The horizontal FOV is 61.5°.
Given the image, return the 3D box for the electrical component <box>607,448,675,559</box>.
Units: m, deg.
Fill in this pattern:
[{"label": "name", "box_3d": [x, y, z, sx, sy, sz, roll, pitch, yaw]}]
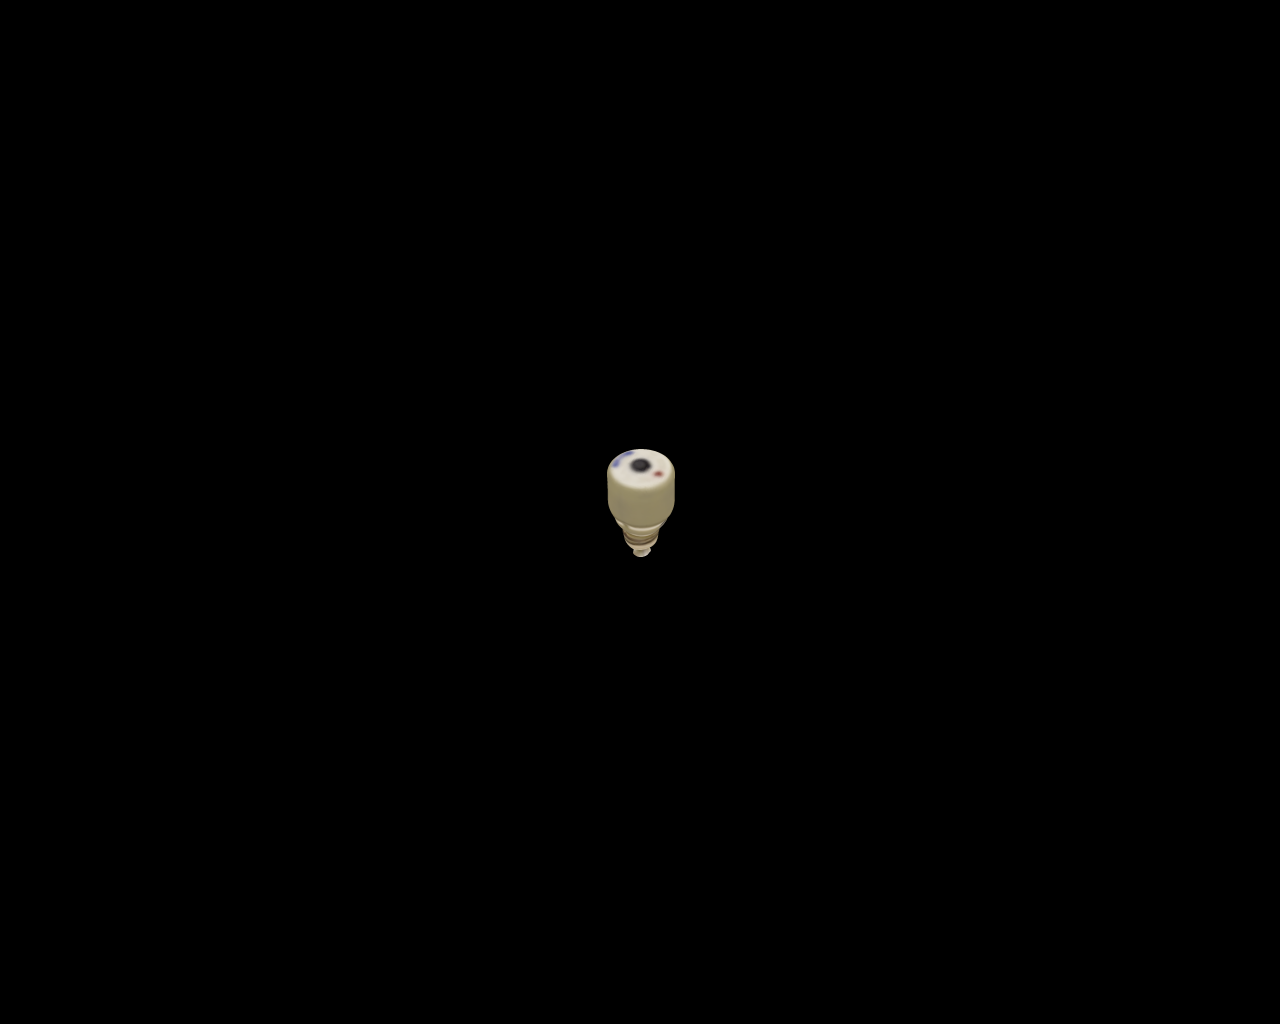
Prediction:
[{"label": "electrical component", "box_3d": [0.001, -0.003, 0.650, 0.040, 0.078, 0.040, 0, 44, 0]}]
